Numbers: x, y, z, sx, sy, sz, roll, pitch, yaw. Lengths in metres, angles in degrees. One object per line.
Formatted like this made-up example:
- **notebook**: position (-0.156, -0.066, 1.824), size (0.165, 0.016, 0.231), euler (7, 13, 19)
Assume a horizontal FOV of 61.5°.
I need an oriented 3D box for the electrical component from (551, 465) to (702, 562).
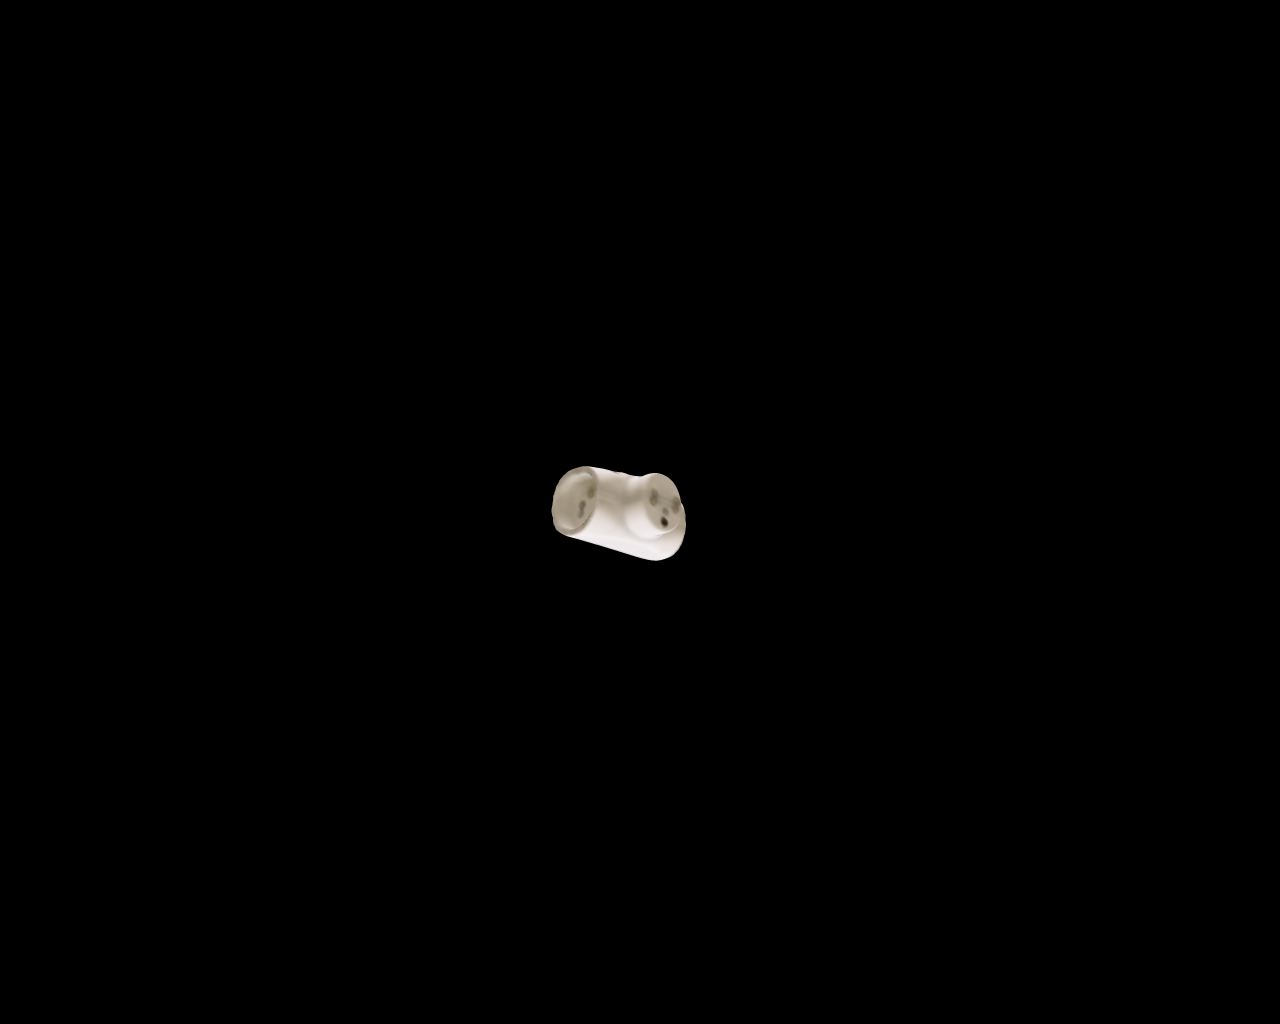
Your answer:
- **electrical component**: position (0.001, -0.003, 0.650), size (0.079, 0.044, 0.077), euler (-17, -26, 41)
